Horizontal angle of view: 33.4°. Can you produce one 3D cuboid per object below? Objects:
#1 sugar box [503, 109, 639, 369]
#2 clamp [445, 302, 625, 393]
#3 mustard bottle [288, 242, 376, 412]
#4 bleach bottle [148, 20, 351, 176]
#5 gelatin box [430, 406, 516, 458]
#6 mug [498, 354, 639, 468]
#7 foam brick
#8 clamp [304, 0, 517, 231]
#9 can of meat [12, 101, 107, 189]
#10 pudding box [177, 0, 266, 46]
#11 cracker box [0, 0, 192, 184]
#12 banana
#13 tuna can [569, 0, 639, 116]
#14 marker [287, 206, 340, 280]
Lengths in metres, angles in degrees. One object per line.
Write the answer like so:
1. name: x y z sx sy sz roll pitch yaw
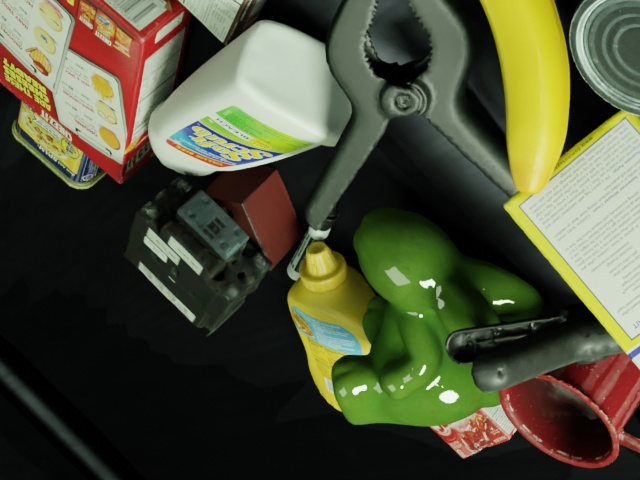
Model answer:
1. sugar box: 0.198 0.018 0.610 0.093 0.048 0.176 -41 82 18
2. clamp: 0.164 0.062 0.674 0.171 0.120 0.039 -15 99 8
3. mustard bottle: 0.019 0.077 0.951 0.096 0.058 0.191 22 144 38
4. bleach bottle: -0.067 -0.092 0.835 0.102 0.068 0.251 26 161 -21
5. gelatin box: 0.127 0.152 0.946 0.073 0.030 0.089 44 149 -1
6. mug: 0.198 0.106 0.758 0.117 0.081 0.093 28 146 25
7. foam brick: -0.058 -0.022 0.927 0.053 0.051 0.078 13 138 40
8. clamp: 0.047 -0.091 0.688 0.165 0.036 0.210 -10 123 15
9. can of meat: -0.243 -0.111 1.027 0.102 0.057 0.084 41 147 3
10. pudding box: -0.083 -0.204 0.747 0.113 0.039 0.090 45 150 2
11. cracker box: -0.195 -0.168 0.889 0.164 0.072 0.214 40 150 7
12. banana: 0.098 -0.125 0.597 0.070 0.037 0.198 -29 90 23
13. tuna can: 0.177 -0.107 0.568 0.086 0.033 0.086 30 146 22
14. marker: -0.006 0.001 0.926 0.020 0.020 0.121 39 149 7
